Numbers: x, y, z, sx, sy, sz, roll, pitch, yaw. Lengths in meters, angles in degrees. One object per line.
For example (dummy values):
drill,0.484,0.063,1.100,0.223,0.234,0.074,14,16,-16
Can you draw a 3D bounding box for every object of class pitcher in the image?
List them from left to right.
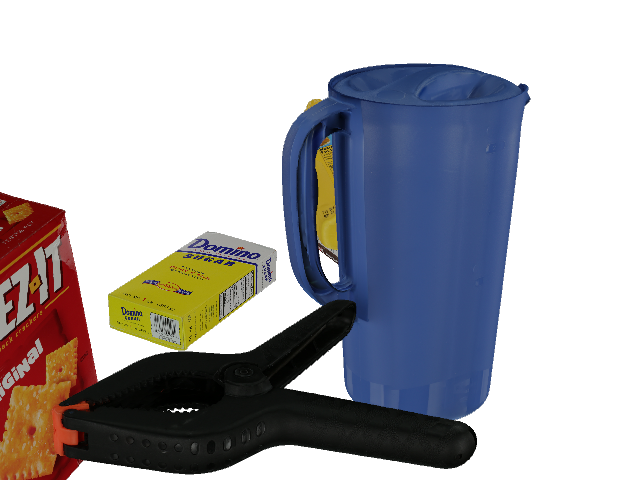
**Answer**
pitcher,0.062,0.003,0.748,0.149,0.243,0.144,5,21,14

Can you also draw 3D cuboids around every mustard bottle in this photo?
mustard bottle,0.021,-0.072,0.986,0.096,0.058,0.192,-13,44,-10

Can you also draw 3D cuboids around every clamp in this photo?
clamp,-0.040,0.082,0.587,0.209,0.036,0.165,-4,23,-15

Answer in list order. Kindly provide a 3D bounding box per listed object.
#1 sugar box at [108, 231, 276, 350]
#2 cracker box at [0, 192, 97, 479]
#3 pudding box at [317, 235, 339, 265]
sugar box,-0.129,0.047,1.106,0.093,0.048,0.176,15,31,24
cracker box,-0.232,0.100,0.746,0.072,0.214,0.164,13,36,22
pudding box,0.059,-0.006,1.179,0.113,0.039,0.090,-18,30,-25
